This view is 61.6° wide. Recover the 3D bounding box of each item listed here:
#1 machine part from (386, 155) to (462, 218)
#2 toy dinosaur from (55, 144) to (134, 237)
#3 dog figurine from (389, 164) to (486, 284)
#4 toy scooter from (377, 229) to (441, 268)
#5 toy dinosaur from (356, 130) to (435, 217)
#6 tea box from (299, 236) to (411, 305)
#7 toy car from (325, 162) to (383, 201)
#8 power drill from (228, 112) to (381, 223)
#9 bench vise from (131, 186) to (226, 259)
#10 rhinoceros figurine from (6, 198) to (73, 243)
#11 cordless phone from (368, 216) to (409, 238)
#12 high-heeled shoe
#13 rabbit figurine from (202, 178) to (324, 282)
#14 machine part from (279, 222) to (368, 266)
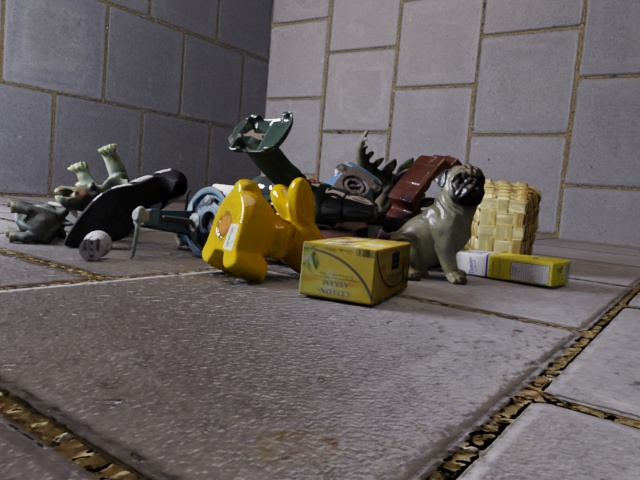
[{"bbox_3d":[0.261,-0.081,1.248,0.087,0.201,0.201,23,-20,52],"label":"machine part"},{"bbox_3d":[-0.442,-0.075,1.165,0.131,0.192,0.405,-24,-5,-11],"label":"toy dinosaur"},{"bbox_3d":[0.180,-0.032,0.892,0.172,0.190,0.121,3,5,4],"label":"dog figurine"},{"bbox_3d":[0.157,0.014,1.022,0.184,0.075,0.135,-1,6,-10],"label":"toy scooter"},{"bbox_3d":[0.175,-0.114,1.337,0.470,0.198,0.105,31,25,-53],"label":"toy dinosaur"},{"bbox_3d":[0.051,0.035,0.696,0.098,0.068,0.169,7,4,24],"label":"tea box"},{"bbox_3d":[0.052,-0.075,1.099,0.109,0.102,0.162,30,52,6],"label":"toy car"},{"bbox_3d":[-0.034,-0.105,0.847,0.232,0.086,0.207,7,-26,33],"label":"power drill"},{"bbox_3d":[-0.223,-0.029,0.924,0.224,0.128,0.240,5,0,40],"label":"bench vise"},{"bbox_3d":[-0.512,-0.038,0.984,0.112,0.073,0.190,1,6,-26],"label":"rhinoceros figurine"},{"bbox_3d":[0.149,0.006,1.178,0.147,0.088,0.184,5,-6,10],"label":"cordless phone"},{"bbox_3d":[-0.355,-0.061,0.992,0.249,0.086,0.145,-30,14,-20],"label":"high-heeled shoe"},{"bbox_3d":[-0.063,-0.008,0.778,0.173,0.162,0.122,22,-17,-29],"label":"rabbit figurine"},{"bbox_3d":[-0.003,-0.013,0.934,0.179,0.056,0.179,0,25,0],"label":"machine part"}]
